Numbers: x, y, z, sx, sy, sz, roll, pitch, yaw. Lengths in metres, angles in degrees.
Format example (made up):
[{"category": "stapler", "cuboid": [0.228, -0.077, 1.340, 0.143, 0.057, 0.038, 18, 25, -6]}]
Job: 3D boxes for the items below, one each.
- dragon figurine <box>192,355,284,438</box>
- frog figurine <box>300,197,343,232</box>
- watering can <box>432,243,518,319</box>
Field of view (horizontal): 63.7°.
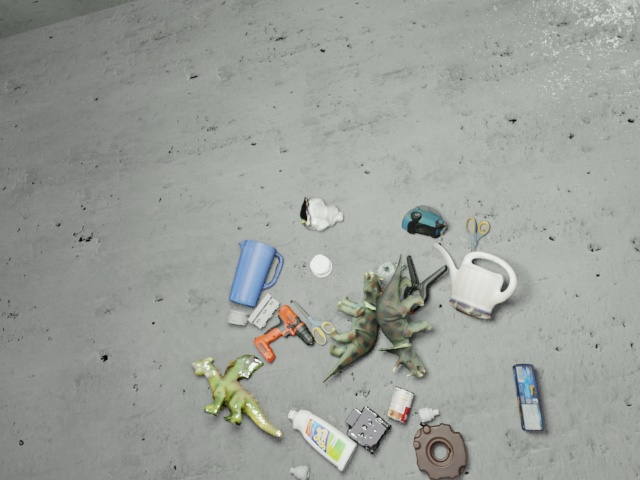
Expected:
[{"category": "dragon figurine", "cuboid": [-0.282, 0.525, 1.832, 0.411, 0.120, 0.247, 13, 65, 15]}, {"category": "frog figurine", "cuboid": [0.006, -0.102, 2.026, 0.159, 0.120, 0.140, 2, 56, -26]}, {"category": "watering can", "cuboid": [0.514, 0.142, 1.804, 0.350, 0.103, 0.224, 20, 90, 44]}]
